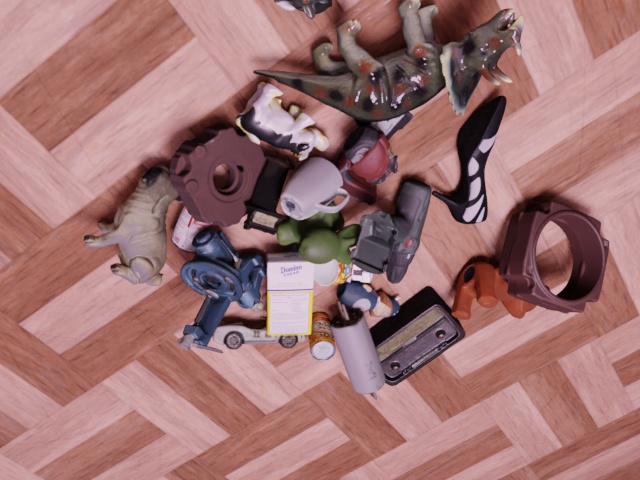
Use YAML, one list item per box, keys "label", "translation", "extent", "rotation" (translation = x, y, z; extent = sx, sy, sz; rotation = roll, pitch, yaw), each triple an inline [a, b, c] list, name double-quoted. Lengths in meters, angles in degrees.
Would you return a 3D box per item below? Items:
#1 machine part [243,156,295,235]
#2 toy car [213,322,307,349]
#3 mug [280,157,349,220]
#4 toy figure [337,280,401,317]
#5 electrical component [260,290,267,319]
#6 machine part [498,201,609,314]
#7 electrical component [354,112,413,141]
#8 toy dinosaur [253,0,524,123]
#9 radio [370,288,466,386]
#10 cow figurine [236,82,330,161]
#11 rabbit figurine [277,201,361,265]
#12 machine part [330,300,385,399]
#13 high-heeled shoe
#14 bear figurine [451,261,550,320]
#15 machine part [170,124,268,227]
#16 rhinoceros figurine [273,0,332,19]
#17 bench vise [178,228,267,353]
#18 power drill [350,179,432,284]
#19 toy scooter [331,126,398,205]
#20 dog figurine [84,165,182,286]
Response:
- label: "machine part"
  translation: [-0.088, -0.080, 0.957]
  extent: [0.084, 0.039, 0.138]
  rotation: [12, 96, -39]
- label: "toy car"
  translation: [-0.129, 0.204, 1.157]
  extent: [0.202, 0.073, 0.056]
  rotation: [0, 83, -8]
- label: "mug"
  translation: [-0.011, -0.077, 0.934]
  extent: [0.110, 0.107, 0.080]
  rotation: [34, 142, 15]
- label: "toy figure"
  translation: [0.110, 0.133, 1.163]
  extent: [0.154, 0.058, 0.064]
  rotation: [23, 153, -21]
- label: "electrical component"
  translation: [-0.087, 0.131, 1.138]
  extent: [0.078, 0.045, 0.102]
  rotation: [5, 119, -9]
- label: "machine part"
  translation: [0.474, 0.036, 1.082]
  extent: [0.201, 0.087, 0.201]
  rotation: [19, 79, -17]
- label: "electrical component"
  translation: [0.125, -0.234, 0.955]
  extent: [0.075, 0.048, 0.119]
  rotation: [30, 111, -23]
- label: "toy dinosaur"
  translation: [0.111, -0.261, 0.865]
  extent: [0.405, 0.131, 0.192]
  rotation: [-19, 90, 12]
- label: "radio"
  translation: [0.202, 0.223, 1.214]
  extent: [0.229, 0.073, 0.131]
  rotation: [-39, 116, 17]
- label: "cow figurine"
  translation: [-0.060, -0.188, 0.932]
  extent: [0.167, 0.068, 0.098]
  rotation: [36, 93, -32]
- label: "rabbit figurine"
  translation: [-0.002, -0.003, 1.000]
  extent: [0.159, 0.170, 0.121]
  rotation: [19, 116, -17]
- label: "machine part"
  translation: [0.080, 0.235, 1.133]
  extent: [0.079, 0.079, 0.243]
  rotation: [-18, 107, 3]
- label: "high-heeled shoe"
  translation: [0.318, -0.139, 1.022]
  extent: [0.145, 0.086, 0.248]
  rotation: [19, 119, -23]
- label: "bear figurine"
  translation: [0.394, 0.127, 1.161]
  extent: [0.196, 0.132, 0.120]
  rotation: [28, 144, -17]
- label: "machine part"
  translation: [-0.168, -0.110, 0.935]
  extent: [0.179, 0.056, 0.179]
  rotation: [-14, 111, -39]
- label: "rhinoceros figurine"
  translation: [-0.034, -0.366, 0.781]
  extent: [0.112, 0.190, 0.073]
  rotation: [37, 112, 4]
- label: "bench vise"
  translation: [-0.188, 0.106, 0.994]
  extent: [0.129, 0.241, 0.223]
  rotation: [6, 140, 19]
- label: "power drill"
  translation: [0.140, 0.004, 1.020]
  extent: [0.207, 0.086, 0.231]
  rotation: [-15, 125, -54]
- label: "toy scooter"
  translation: [0.078, -0.123, 0.976]
  extent: [0.135, 0.075, 0.184]
  rotation: [35, 140, -21]
- label: "dog figurine"
  translation: [-0.300, -0.023, 0.978]
  extent: [0.190, 0.121, 0.172]
  rotation: [-36, 120, 10]
